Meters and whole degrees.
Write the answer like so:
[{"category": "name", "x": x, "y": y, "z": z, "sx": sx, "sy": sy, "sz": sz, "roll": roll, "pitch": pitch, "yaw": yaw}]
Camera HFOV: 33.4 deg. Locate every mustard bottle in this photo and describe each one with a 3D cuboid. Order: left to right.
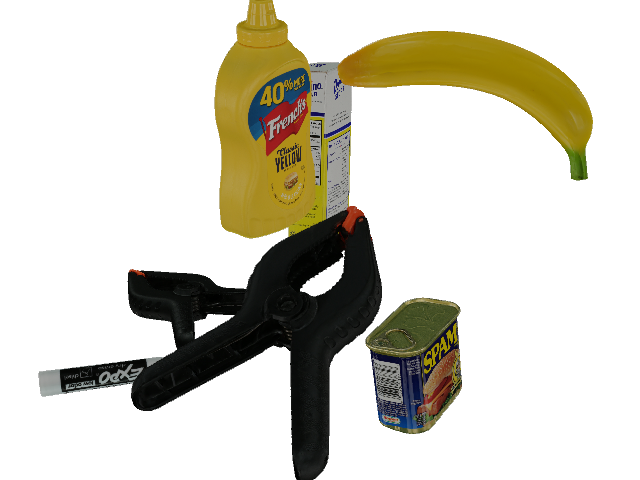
[{"category": "mustard bottle", "x": -0.045, "y": -0.104, "z": 0.880, "sx": 0.058, "sy": 0.192, "sz": 0.096, "roll": 20, "pitch": 34, "yaw": 35}]

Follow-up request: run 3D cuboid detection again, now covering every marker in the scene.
[{"category": "marker", "x": -0.149, "y": 0.099, "z": 0.801, "sx": 0.121, "sy": 0.020, "sz": 0.020, "roll": -7, "pitch": 1, "yaw": -11}]

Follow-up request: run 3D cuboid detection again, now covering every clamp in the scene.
[{"category": "clamp", "x": -0.134, "y": 0.066, "z": 1.071, "sx": 0.210, "sy": 0.036, "sz": 0.164, "roll": 12, "pitch": 20, "yaw": 37}, {"category": "clamp", "x": -0.010, "y": 0.054, "z": 0.595, "sx": 0.120, "sy": 0.171, "sz": 0.039, "roll": 30, "pitch": -26, "yaw": 25}]

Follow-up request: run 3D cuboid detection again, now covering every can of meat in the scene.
[{"category": "can of meat", "x": 0.087, "y": 0.111, "z": 0.953, "sx": 0.058, "sy": 0.084, "sz": 0.101, "roll": 7, "pitch": 26, "yaw": 31}]

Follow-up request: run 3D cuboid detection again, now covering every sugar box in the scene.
[{"category": "sugar box", "x": 0.000, "y": -0.091, "z": 1.091, "sx": 0.048, "sy": 0.176, "sz": 0.093, "roll": 3, "pitch": 14, "yaw": 17}]

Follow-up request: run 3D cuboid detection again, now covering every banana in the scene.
[{"category": "banana", "x": 0.112, "y": -0.107, "z": 0.738, "sx": 0.197, "sy": 0.069, "sz": 0.037, "roll": 21, "pitch": -1, "yaw": -9}]
